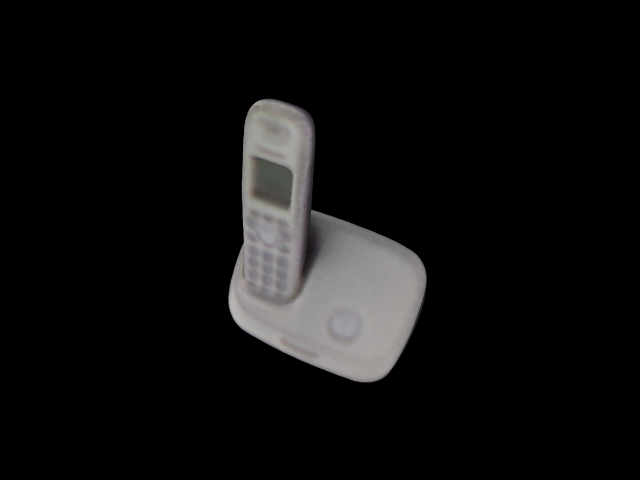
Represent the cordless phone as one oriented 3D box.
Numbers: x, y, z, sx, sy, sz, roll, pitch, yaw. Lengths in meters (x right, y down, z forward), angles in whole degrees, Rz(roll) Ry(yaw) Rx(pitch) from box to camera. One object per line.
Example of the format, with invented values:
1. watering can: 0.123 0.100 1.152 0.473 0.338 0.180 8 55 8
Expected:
1. cordless phone: 0.004 0.001 0.400 0.147 0.185 0.094 19 46 19
